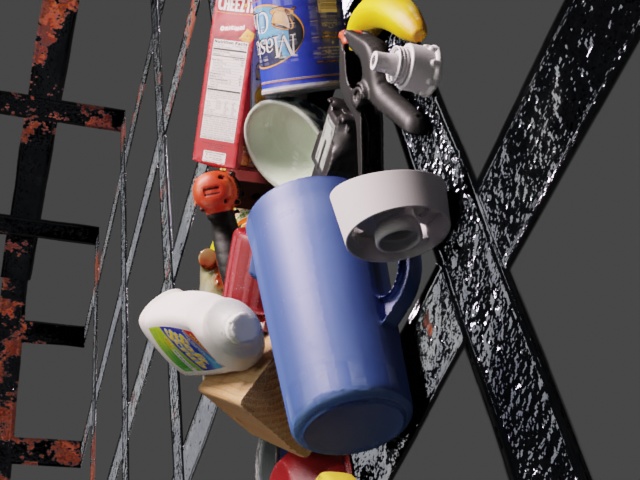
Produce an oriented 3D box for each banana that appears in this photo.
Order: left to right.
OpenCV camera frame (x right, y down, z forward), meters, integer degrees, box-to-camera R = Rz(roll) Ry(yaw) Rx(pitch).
[{"bbox_3d":[0.064,-0.218,1.082,0.198,0.037,0.069,175,76,-75],"label":"banana"}]

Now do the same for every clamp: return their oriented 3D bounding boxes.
[{"bbox_3d":[0.056,-0.139,1.028,0.120,0.039,0.171,-37,61,52],"label":"clamp"}]

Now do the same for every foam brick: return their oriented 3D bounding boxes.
[{"bbox_3d":[-0.088,-0.075,1.427,0.053,0.078,0.051,112,157,-43],"label":"foam brick"}]

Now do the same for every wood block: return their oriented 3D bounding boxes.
[{"bbox_3d":[-0.051,0.159,1.139,0.090,0.090,0.206,-51,12,-14],"label":"wood block"}]

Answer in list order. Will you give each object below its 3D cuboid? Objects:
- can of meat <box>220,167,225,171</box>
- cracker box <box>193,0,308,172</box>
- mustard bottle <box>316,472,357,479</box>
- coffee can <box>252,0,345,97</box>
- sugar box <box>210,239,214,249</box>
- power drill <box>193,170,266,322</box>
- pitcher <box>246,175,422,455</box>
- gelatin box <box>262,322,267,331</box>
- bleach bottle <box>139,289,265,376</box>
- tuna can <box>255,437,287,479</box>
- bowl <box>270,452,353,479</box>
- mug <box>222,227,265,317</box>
[{"bbox_3d":[-0.117,-0.089,1.559,0.102,0.057,0.084,-105,27,-51],"label":"can of meat"},{"bbox_3d":[-0.077,-0.192,1.314,0.164,0.072,0.214,-3,-77,-65],"label":"cracker box"},{"bbox_3d":[0.035,0.273,0.919,0.192,0.058,0.096,-161,81,-73],"label":"mustard bottle"},{"bbox_3d":[-0.022,-0.236,1.189,0.103,0.102,0.140,-166,69,-73],"label":"coffee can"},{"bbox_3d":[-0.121,0.038,1.536,0.176,0.048,0.093,-105,30,-53],"label":"sugar box"},{"bbox_3d":[-0.107,0.008,1.278,0.184,0.057,0.187,-57,-47,-87],"label":"power drill"},{"bbox_3d":[0.018,0.063,0.975,0.149,0.145,0.243,99,164,-49],"label":"pitcher"},{"bbox_3d":[-0.061,0.080,1.352,0.073,0.030,0.089,151,124,-68],"label":"gelatin box"},{"bbox_3d":[-0.117,0.092,1.109,0.068,0.102,0.251,-41,7,-20],"label":"bleach bottle"},{"bbox_3d":[-0.047,0.256,1.228,0.086,0.033,0.086,-173,90,-73],"label":"tuna can"},{"bbox_3d":[-0.017,0.273,1.090,0.162,0.055,0.162,-173,90,-72],"label":"bowl"},{"bbox_3d":[-0.050,0.035,1.144,0.117,0.093,0.081,16,101,38],"label":"mug"}]
